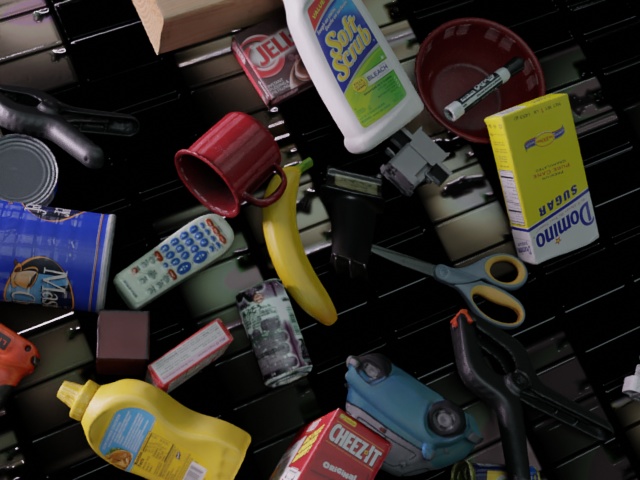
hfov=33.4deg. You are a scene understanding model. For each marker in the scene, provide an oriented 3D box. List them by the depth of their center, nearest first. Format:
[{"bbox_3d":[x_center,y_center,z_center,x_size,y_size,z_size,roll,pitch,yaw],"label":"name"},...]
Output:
[{"bbox_3d":[0.190,-0.175,1.222,0.121,0.020,0.020,-37,84,-20],"label":"marker"}]

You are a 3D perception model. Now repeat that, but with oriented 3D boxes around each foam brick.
[{"bbox_3d":[-0.200,0.104,1.080,0.051,0.078,0.053,2,71,-11],"label":"foam brick"}]

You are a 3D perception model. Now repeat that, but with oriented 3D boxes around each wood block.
[{"bbox_3d":[-0.105,-0.297,1.219,0.205,0.090,0.091,-22,79,-18],"label":"wood block"}]

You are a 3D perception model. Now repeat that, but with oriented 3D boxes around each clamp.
[{"bbox_3d":[-0.283,-0.123,1.128,0.171,0.120,0.039,14,112,-4],"label":"clamp"},{"bbox_3d":[0.204,0.168,1.147,0.164,0.036,0.210,-28,70,-42],"label":"clamp"}]

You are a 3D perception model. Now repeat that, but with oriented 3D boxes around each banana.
[{"bbox_3d":[-0.026,-0.001,1.172,0.069,0.037,0.198,-5,74,-12],"label":"banana"}]

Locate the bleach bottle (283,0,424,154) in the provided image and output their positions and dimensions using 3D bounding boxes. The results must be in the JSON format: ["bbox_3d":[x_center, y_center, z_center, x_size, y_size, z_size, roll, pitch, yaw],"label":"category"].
[{"bbox_3d":[0.011,-0.225,1.181,0.102,0.068,0.250,-37,107,-8],"label":"bleach bottle"}]

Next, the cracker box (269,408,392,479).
[{"bbox_3d":[-0.027,0.277,1.018,0.072,0.164,0.213,34,69,-3],"label":"cracker box"}]

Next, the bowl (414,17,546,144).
[{"bbox_3d":[0.182,-0.179,1.263,0.162,0.055,0.162,4,73,-11],"label":"bowl"}]

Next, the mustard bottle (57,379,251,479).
[{"bbox_3d":[-0.171,0.191,1.054,0.191,0.096,0.058,27,30,-2],"label":"mustard bottle"}]

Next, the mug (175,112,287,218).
[{"bbox_3d":[-0.087,-0.079,1.152,0.117,0.093,0.081,33,62,21],"label":"mug"}]

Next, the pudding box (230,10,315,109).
[{"bbox_3d":[-0.034,-0.216,1.236,0.113,0.039,0.090,-29,81,-19],"label":"pudding box"}]

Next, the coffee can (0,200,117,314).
[{"bbox_3d":[-0.282,0.016,1.076,0.140,0.103,0.103,8,72,-10],"label":"coffee can"}]

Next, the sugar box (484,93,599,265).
[{"bbox_3d":[0.254,-0.069,1.215,0.093,0.048,0.176,-21,101,-17],"label":"sugar box"}]

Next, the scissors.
[{"bbox_3d":[0.153,0.027,1.214,0.202,0.016,0.096,34,68,0],"label":"scissors"}]

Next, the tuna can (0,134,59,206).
[{"bbox_3d":[-0.320,-0.067,1.130,0.086,0.034,0.086,3,73,-11],"label":"tuna can"}]

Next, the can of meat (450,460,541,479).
[{"bbox_3d":[0.186,0.285,1.119,0.083,0.057,0.102,6,73,-13],"label":"can of meat"}]

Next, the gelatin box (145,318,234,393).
[{"bbox_3d":[-0.135,0.121,1.091,0.089,0.073,0.030,-35,83,-20],"label":"gelatin box"}]

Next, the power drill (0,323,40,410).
[{"bbox_3d":[-0.378,0.153,1.038,0.184,0.057,0.187,32,72,-5],"label":"power drill"}]
